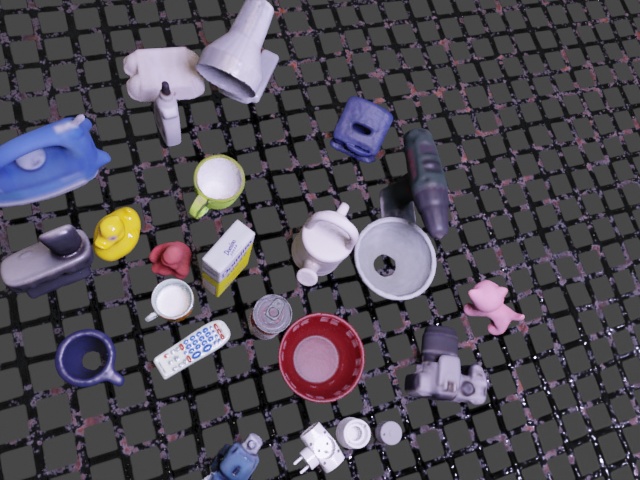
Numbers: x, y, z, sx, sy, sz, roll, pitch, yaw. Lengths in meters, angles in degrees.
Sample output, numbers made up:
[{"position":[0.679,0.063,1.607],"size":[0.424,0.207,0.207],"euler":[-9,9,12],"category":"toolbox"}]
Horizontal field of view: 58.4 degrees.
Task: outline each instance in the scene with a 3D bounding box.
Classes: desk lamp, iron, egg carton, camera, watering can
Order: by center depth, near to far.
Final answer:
[{"position":[-0.509,-0.140,0.995],"size":[0.259,0.141,0.118],"euler":[-29,82,-19],"category":"iron"},{"position":[0.012,0.005,1.049],"size":[0.101,0.194,0.173],"euler":[9,72,-10],"category":"watering can"},{"position":[0.244,0.236,1.086],"size":[0.143,0.100,0.137],"euler":[10,72,-10],"category":"camera"},{"position":[-0.150,-0.353,1.105],"size":[0.118,0.213,0.203],"euler":[23,70,-5],"category":"desk lamp"},{"position":[-0.308,-0.325,1.136],"size":[0.150,0.069,0.107],"euler":[-10,76,-16],"category":"egg carton"}]

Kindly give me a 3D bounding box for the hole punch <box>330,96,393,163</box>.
[{"position":[0.087,-0.228,1.191],"size":[0.109,0.091,0.101],"euler":[23,70,-6],"category":"hole punch"}]

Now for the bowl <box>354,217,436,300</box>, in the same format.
[{"position":[0.140,0.044,1.131],"size":[0.168,0.074,0.167],"euler":[4,73,-12],"category":"bowl"}]

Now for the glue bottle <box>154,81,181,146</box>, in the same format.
[{"position":[-0.283,-0.243,1.063],"size":[0.037,0.173,0.078],"euler":[-20,79,-18],"category":"glue bottle"}]

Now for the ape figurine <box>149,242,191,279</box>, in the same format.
[{"position":[-0.264,0.033,1.029],"size":[0.076,0.092,0.078],"euler":[-40,86,-20],"category":"ape figurine"}]

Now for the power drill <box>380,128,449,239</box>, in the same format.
[{"position":[0.184,-0.087,1.109],"size":[0.076,0.208,0.229],"euler":[0,74,-13],"category":"power drill"}]

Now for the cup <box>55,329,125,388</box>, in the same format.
[{"position":[-0.370,0.206,0.951],"size":[0.118,0.095,0.092],"euler":[35,69,-1],"category":"cup"}]

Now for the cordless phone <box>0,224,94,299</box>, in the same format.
[{"position":[-0.455,0.021,0.937],"size":[0.148,0.185,0.094],"euler":[-28,82,-19],"category":"cordless phone"}]

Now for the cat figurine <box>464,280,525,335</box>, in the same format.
[{"position":[0.343,0.126,1.133],"size":[0.128,0.117,0.067],"euler":[34,69,-1],"category":"cat figurine"}]

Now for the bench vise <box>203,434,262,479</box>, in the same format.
[{"position":[-0.164,0.394,0.877],"size":[0.121,0.219,0.207],"euler":[17,71,-8],"category":"bench vise"}]

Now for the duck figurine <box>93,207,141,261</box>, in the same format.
[{"position":[-0.366,-0.019,1.023],"size":[0.077,0.086,0.105],"euler":[30,69,-3],"category":"duck figurine"}]
